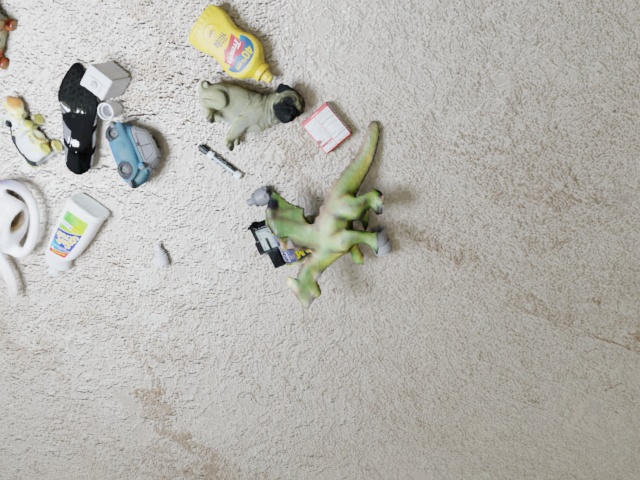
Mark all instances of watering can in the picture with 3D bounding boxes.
[{"bbox_3d":[-0.849,-0.018,1.347,0.224,0.342,0.105,27,23,2],"label":"watering can"}]

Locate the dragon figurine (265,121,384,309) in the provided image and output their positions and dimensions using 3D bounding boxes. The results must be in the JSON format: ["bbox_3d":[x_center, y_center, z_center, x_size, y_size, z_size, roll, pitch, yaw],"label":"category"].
[{"bbox_3d":[0.003,-0.056,1.116,0.243,0.409,0.122,2,4,-9],"label":"dragon figurine"}]
